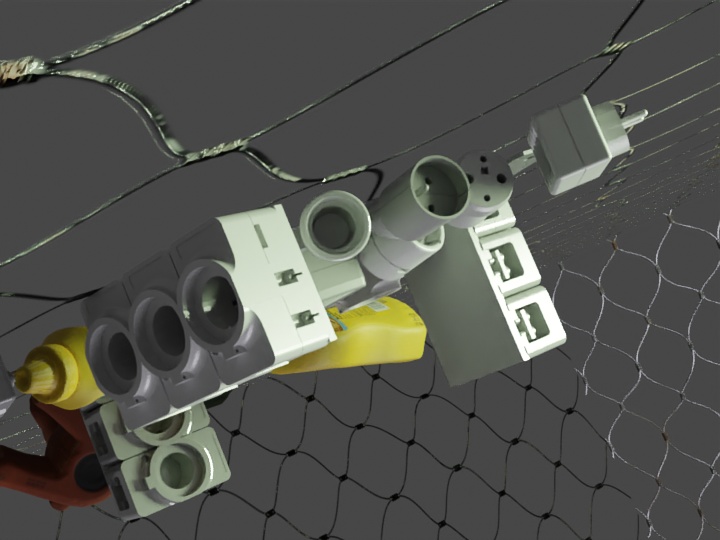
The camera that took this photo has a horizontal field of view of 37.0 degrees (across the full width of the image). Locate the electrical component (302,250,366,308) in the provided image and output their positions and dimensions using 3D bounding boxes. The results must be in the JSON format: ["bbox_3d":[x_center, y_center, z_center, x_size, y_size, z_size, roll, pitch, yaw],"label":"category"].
[{"bbox_3d":[-0.043,0.008,0.800,0.096,0.061,0.062,-19,173,-34],"label":"electrical component"}]

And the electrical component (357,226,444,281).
[{"bbox_3d":[0.030,-0.026,0.809,0.047,0.055,0.055,-32,170,39],"label":"electrical component"}]

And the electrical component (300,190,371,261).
[{"bbox_3d":[-0.019,-0.025,0.696,0.044,0.044,0.065,-22,179,-7],"label":"electrical component"}]

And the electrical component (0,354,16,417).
[{"bbox_3d":[-0.264,0.078,0.661,0.100,0.048,0.100,-19,174,-27],"label":"electrical component"}]

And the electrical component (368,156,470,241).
[{"bbox_3d":[0.036,-0.043,0.725,0.043,0.043,0.081,-20,174,-27],"label":"electrical component"}]

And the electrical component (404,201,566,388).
[{"bbox_3d":[0.093,0.007,0.864,0.062,0.150,0.089,-17,172,-40],"label":"electrical component"}]

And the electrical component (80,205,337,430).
[{"bbox_3d":[-0.100,0.033,0.661,0.150,0.089,0.062,-27,173,39],"label":"electrical component"}]

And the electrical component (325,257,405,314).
[{"bbox_3d":[0.000,0.000,0.924,0.089,0.055,0.050,-25,174,22],"label":"electrical component"}]

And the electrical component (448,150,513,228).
[{"bbox_3d":[0.080,-0.057,0.758,0.045,0.045,0.055,-21,174,-15],"label":"electrical component"}]

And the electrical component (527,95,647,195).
[{"bbox_3d":[0.159,-0.091,0.733,0.076,0.047,0.083,-23,175,5],"label":"electrical component"}]

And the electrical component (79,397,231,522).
[{"bbox_3d":[-0.185,0.130,0.936,0.089,0.150,0.062,-19,175,-33],"label":"electrical component"}]
